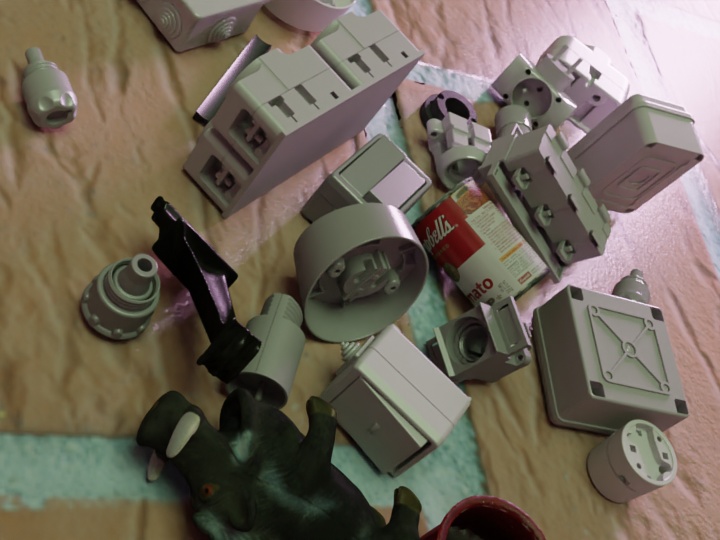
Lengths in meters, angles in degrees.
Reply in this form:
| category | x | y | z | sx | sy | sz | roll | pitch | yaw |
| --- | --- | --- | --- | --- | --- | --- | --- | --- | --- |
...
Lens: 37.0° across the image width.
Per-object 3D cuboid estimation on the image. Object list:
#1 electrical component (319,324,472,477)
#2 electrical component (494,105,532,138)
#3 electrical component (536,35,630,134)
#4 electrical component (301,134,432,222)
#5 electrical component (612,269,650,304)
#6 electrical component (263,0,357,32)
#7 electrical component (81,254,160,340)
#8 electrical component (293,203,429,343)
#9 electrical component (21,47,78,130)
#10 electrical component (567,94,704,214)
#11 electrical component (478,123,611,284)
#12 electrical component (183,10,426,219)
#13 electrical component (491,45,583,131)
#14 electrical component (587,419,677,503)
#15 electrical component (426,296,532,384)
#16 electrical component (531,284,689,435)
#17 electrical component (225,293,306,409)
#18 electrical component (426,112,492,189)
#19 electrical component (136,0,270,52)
| category | x | y | z | sx | sy | sz | roll | pitch | yaw |
| --- | --- | --- | --- | --- | --- | --- | --- | --- | --- |
| electrical component | 0.017 | 0.090 | 0.756 | 0.096 | 0.061 | 0.061 | 44 | 45 | 0 |
| electrical component | 0.145 | -0.124 | 1.012 | 0.044 | 0.044 | 0.065 | 22 | 45 | -20 |
| electrical component | 0.227 | -0.192 | 1.107 | 0.095 | 0.053 | 0.059 | 35 | 46 | -8 |
| electrical component | 0.011 | -0.064 | 0.862 | 0.062 | 0.061 | 0.096 | 44 | 45 | 1 |
| electrical component | 0.248 | 0.021 | 0.982 | 0.035 | 0.035 | 0.061 | 37 | 43 | -7 |
| electrical component | -0.047 | -0.266 | 0.965 | 0.099 | 0.064 | 0.099 | 18 | 51 | -23 |
| electrical component | -0.150 | 0.013 | 0.697 | 0.048 | 0.062 | 0.048 | 18 | 51 | -23 |
| electrical component | 0.000 | 0.000 | 0.787 | 0.099 | 0.099 | 0.064 | 4 | 51 | -32 |
| electrical component | -0.226 | -0.133 | 0.769 | 0.035 | 0.035 | 0.061 | -7 | 61 | -37 |
| electrical component | 0.260 | -0.110 | 1.029 | 0.078 | 0.113 | 0.057 | 9 | 58 | -29 |
| electrical component | 0.164 | -0.061 | 0.932 | 0.121 | 0.063 | 0.078 | 54 | 41 | -24 |
| electrical component | -0.045 | -0.128 | 0.839 | 0.060 | 0.105 | 0.186 | 48 | 45 | 4 |
| electrical component | 0.183 | -0.184 | 1.054 | 0.077 | 0.079 | 0.044 | 43 | 23 | -1 |
| electrical component | 0.215 | 0.154 | 0.855 | 0.055 | 0.047 | 0.055 | 18 | 51 | -23 |
| electrical component | 0.096 | 0.059 | 0.828 | 0.064 | 0.081 | 0.042 | 21 | 45 | -51 |
| electrical component | 0.207 | 0.078 | 0.897 | 0.109 | 0.056 | 0.108 | 14 | 52 | -26 |
| electrical component | -0.061 | 0.052 | 0.742 | 0.043 | 0.043 | 0.081 | 29 | 47 | -14 |
| electrical component | 0.090 | -0.102 | 0.956 | 0.066 | 0.048 | 0.055 | 20 | 42 | -22 |
| electrical component | -0.137 | -0.234 | 0.892 | 0.100 | 0.048 | 0.099 | -30 | 79 | -44 |
